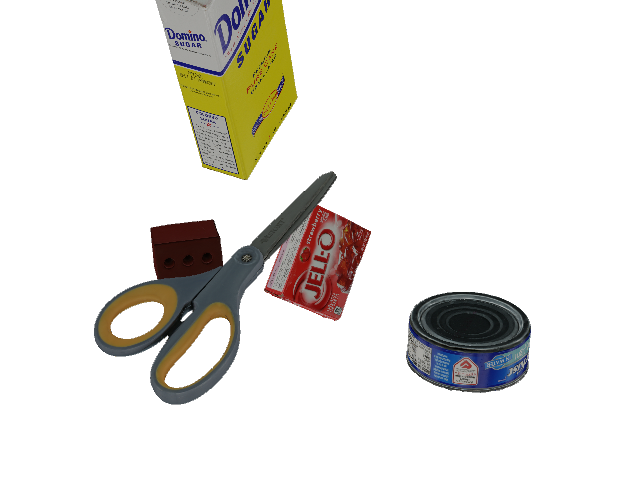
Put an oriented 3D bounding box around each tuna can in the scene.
[{"bbox_3d":[0.103,0.069,0.744,0.086,0.034,0.086,0,25,0],"label":"tuna can"}]

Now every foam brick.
[{"bbox_3d":[-0.156,0.013,1.239,0.078,0.053,0.051,-8,27,-9],"label":"foam brick"}]

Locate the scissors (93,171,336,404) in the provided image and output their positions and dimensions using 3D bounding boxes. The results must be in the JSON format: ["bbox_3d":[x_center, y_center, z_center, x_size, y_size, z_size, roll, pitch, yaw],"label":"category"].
[{"bbox_3d":[-0.066,0.015,0.658,0.096,0.016,0.201,12,48,14],"label":"scissors"}]

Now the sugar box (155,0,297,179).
[{"bbox_3d":[-0.060,-0.134,0.747,0.048,0.093,0.176,19,-30,16],"label":"sugar box"}]

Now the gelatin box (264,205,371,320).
[{"bbox_3d":[-0.001,0.019,0.955,0.073,0.089,0.030,25,-7,-39],"label":"gelatin box"}]
